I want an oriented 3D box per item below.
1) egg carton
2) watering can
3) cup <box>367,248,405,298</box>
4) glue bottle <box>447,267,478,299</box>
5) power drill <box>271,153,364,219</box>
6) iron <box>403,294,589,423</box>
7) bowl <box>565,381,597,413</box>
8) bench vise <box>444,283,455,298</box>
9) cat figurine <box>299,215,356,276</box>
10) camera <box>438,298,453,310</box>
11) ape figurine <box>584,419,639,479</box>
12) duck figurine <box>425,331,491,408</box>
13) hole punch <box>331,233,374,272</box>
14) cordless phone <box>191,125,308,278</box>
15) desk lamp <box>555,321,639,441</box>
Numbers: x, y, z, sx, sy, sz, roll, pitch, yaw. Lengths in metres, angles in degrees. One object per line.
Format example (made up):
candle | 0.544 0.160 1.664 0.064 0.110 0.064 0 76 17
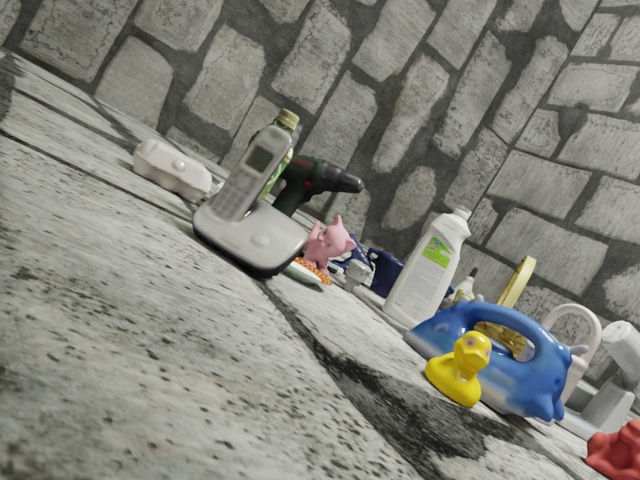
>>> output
egg carton | -0.273 -0.130 1.063 0.151 0.069 0.107 29 4 -22
watering can | 0.381 0.193 0.933 0.100 0.194 0.173 32 4 23
cup | 0.146 0.080 1.331 0.117 0.095 0.092 31 4 11
glue bottle | 0.339 0.142 1.399 0.078 0.173 0.037 28 5 -32
power drill | -0.041 -0.091 1.272 0.229 0.208 0.076 32 4 20
iron | 0.256 0.157 0.855 0.257 0.141 0.119 33 5 35
bowl | 0.467 0.295 1.146 0.167 0.075 0.167 30 4 -2
bench vise | 0.278 0.084 1.335 0.121 0.219 0.207 30 4 -6
cat figurine | 0.010 0.004 1.120 0.067 0.118 0.127 28 5 -34
camera | 0.346 0.196 1.294 0.143 0.101 0.136 29 4 -18
ape figurine | 0.420 0.287 0.790 0.076 0.092 0.077 28 5 -32
duck figurine | 0.187 0.158 0.741 0.077 0.086 0.104 30 4 1
hole punch | 0.089 0.044 1.382 0.101 0.091 0.109 30 4 1
cordless phone | -0.071 -0.054 0.773 0.147 0.185 0.094 31 4 12
desk lamp | 0.533 0.264 1.019 0.203 0.213 0.118 30 4 -12
